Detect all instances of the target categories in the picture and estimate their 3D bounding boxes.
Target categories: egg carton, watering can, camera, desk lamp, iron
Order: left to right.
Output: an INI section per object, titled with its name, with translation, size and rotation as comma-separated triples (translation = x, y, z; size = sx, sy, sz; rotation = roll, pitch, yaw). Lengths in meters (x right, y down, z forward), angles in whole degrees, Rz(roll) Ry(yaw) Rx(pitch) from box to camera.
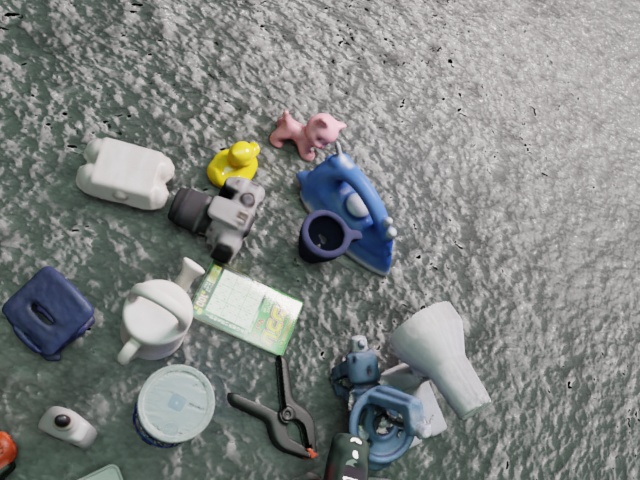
[egg carton]
translation = -0.328, -0.110, 0.971
size = 0.150, 0.069, 0.107
rotation = 13, 64, -15
[watering can]
translation = -0.237, 0.103, 0.846
size = 0.101, 0.193, 0.173
rotation = 15, 64, -14
[camera]
translation = -0.180, -0.054, 0.987
size = 0.137, 0.100, 0.143
rotation = 24, 62, -10
[iron]
translation = 0.075, -0.058, 1.064
size = 0.119, 0.141, 0.258
rotation = -34, 84, -29
[desk lamp]
translation = 0.183, 0.224, 0.946
size = 0.118, 0.213, 0.203
rotation = -17, 75, -26

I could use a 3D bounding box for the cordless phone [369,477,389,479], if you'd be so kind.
[cordless phone]
translation = 0.107, 0.431, 0.846
size = 0.094, 0.184, 0.148
rotation = 24, 62, -10

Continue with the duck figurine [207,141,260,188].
[duck figurine]
translation = -0.154, -0.145, 1.044
size = 0.105, 0.086, 0.077
rotation = -32, 82, -29

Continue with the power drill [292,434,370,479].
[power drill]
translation = 0.006, 0.396, 0.809
size = 0.076, 0.208, 0.230
rotation = 21, 63, -12

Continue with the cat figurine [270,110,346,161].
[cat figurine]
translation = -0.020, -0.215, 1.106
size = 0.128, 0.117, 0.067
rotation = 21, 63, -12

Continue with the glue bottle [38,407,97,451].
[glue bottle]
translation = -0.336, 0.247, 0.760
size = 0.078, 0.173, 0.037
rotation = 28, 61, -7

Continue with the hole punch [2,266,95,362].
[hole punch]
translation = -0.397, 0.110, 0.840
size = 0.108, 0.091, 0.101
rotation = 44, 60, 1

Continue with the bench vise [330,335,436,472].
[bench vise]
translation = 0.087, 0.253, 0.893
size = 0.122, 0.219, 0.207
rotation = -27, 80, -28

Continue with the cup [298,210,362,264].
[cup]
translation = 0.010, 0.004, 1.039
size = 0.118, 0.094, 0.091
rotation = -1, 69, -21
